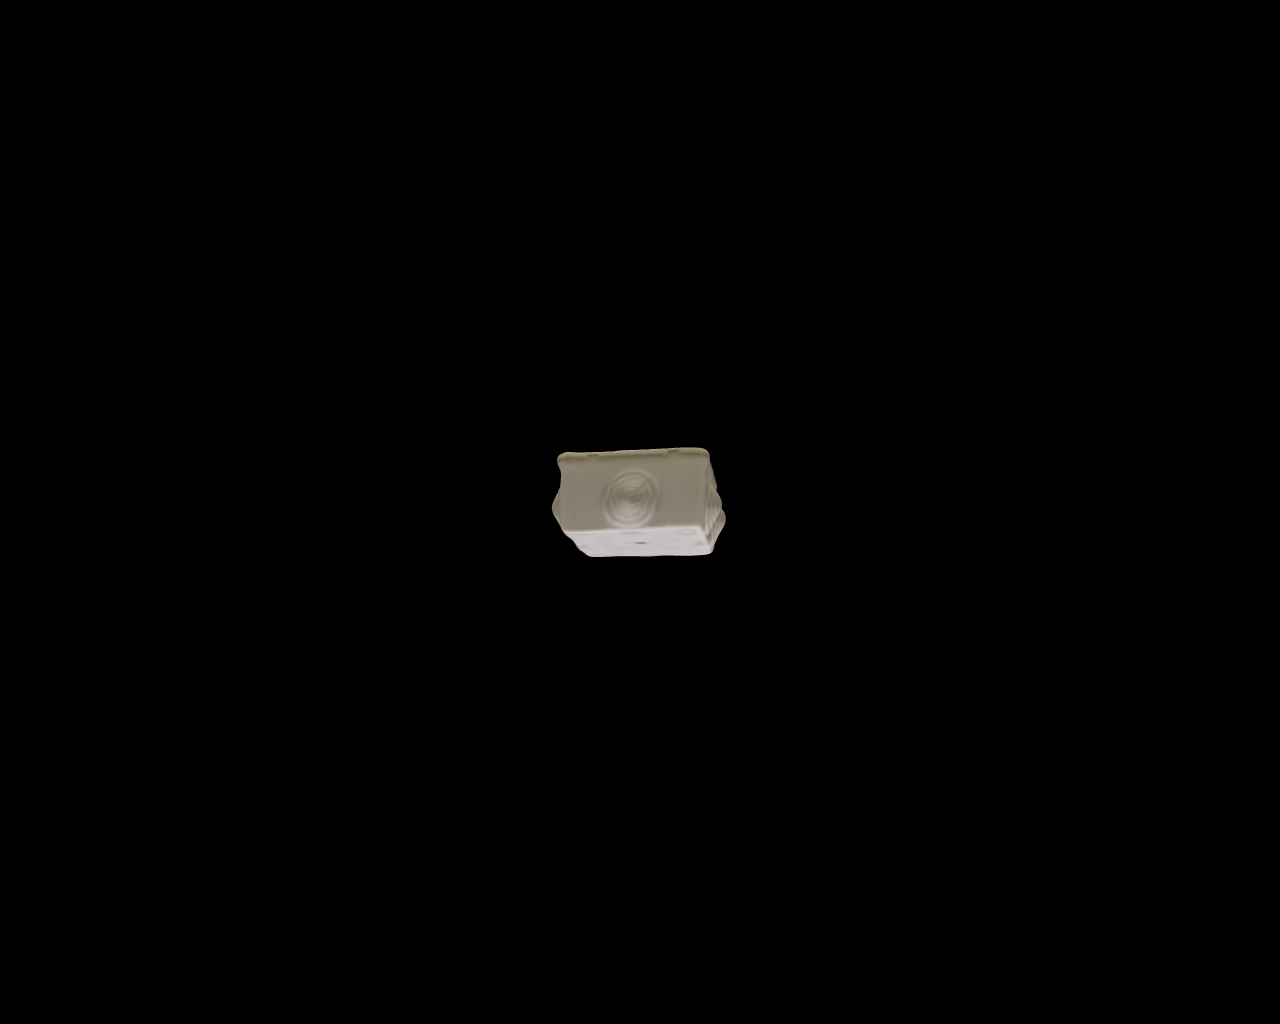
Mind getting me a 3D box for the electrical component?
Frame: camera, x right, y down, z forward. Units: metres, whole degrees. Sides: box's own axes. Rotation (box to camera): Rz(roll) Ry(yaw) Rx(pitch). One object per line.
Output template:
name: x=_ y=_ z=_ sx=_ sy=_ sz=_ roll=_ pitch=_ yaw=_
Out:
electrical component: x=0.001 y=-0.003 z=0.650 sx=0.100 sy=0.048 sz=0.099 roll=-2 pitch=-13 yaw=7
